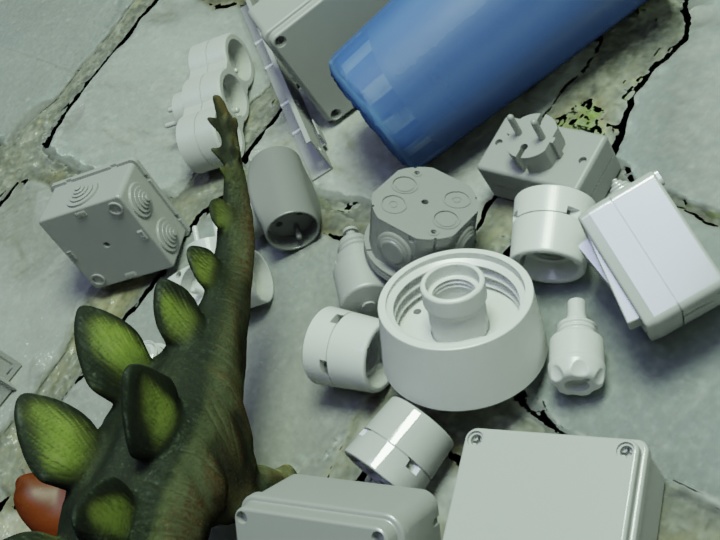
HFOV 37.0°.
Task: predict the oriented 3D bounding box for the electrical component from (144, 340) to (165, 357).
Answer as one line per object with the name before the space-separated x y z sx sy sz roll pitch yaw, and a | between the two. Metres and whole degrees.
electrical component | -0.158 0.070 0.815 0.035 0.061 0.035 -16 52 22

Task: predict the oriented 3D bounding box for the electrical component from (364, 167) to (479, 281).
electrical component | 0.043 -0.029 0.751 0.080 0.051 0.080 2 46 -2

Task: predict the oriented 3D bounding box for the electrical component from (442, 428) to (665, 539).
electrical component | 0.106 0.150 0.603 0.109 0.056 0.108 -1 59 31

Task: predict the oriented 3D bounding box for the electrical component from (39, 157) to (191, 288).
electrical component | -0.204 -0.036 0.893 0.100 0.099 0.048 -15 40 23

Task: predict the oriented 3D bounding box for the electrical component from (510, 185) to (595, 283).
electrical component | 0.127 -0.022 0.711 0.055 0.055 0.047 -3 62 30

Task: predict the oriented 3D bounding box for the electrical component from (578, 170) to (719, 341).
electrical component | 0.171 -0.011 0.650 0.061 0.062 0.096 -31 71 9

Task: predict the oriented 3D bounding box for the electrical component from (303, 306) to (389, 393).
electrical component | -0.005 0.056 0.737 0.047 0.055 0.055 9 65 31

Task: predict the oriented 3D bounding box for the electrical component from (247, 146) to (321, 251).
electrical component | -0.076 -0.049 0.860 0.079 0.043 0.077 -28 49 12

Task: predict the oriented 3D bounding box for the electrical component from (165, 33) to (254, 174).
electrical component | -0.143 -0.145 0.961 0.074 0.052 0.138 -14 53 23

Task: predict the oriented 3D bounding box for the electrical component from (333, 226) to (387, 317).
electrical component | 0.000 0.000 0.782 0.040 0.040 0.078 -26 49 14

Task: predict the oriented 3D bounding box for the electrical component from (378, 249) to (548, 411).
electrical component | 0.063 0.030 0.684 0.108 0.060 0.108 -9 37 7

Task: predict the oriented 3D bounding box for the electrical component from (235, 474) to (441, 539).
electrical component | -0.013 0.170 0.638 0.113 0.057 0.078 0 99 31

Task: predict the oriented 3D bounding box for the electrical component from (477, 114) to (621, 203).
electrical component | 0.123 -0.081 0.738 0.083 0.075 0.047 19 70 39

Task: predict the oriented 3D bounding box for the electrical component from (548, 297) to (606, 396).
electrical component | 0.136 0.045 0.672 0.035 0.035 0.061 -11 52 25

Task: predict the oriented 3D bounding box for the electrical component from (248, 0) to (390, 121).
electrical component | -0.016 -0.196 0.881 0.109 0.108 0.056 -37 45 4

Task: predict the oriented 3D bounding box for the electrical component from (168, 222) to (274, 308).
electrical component | -0.115 -0.001 0.841 0.077 0.044 0.079 -19 73 20

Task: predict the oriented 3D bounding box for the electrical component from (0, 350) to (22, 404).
electrical component | -0.336 0.097 0.919 0.064 0.042 0.081 28 76 43

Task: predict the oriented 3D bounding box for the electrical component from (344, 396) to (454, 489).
electrical component | 0.026 0.113 0.679 0.055 0.055 0.047 28 72 41
